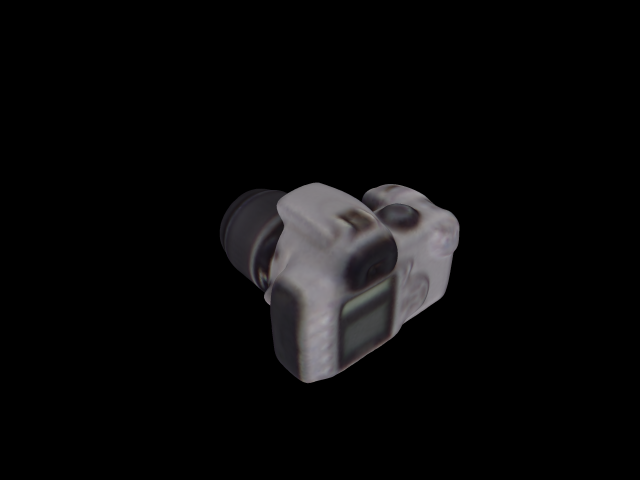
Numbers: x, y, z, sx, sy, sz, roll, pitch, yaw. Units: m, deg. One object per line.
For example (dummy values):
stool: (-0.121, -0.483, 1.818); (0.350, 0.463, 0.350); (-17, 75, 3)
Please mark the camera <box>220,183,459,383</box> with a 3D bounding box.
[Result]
camera: (0.004, 0.001, 0.400); (0.143, 0.101, 0.136); (-27, 44, -33)
